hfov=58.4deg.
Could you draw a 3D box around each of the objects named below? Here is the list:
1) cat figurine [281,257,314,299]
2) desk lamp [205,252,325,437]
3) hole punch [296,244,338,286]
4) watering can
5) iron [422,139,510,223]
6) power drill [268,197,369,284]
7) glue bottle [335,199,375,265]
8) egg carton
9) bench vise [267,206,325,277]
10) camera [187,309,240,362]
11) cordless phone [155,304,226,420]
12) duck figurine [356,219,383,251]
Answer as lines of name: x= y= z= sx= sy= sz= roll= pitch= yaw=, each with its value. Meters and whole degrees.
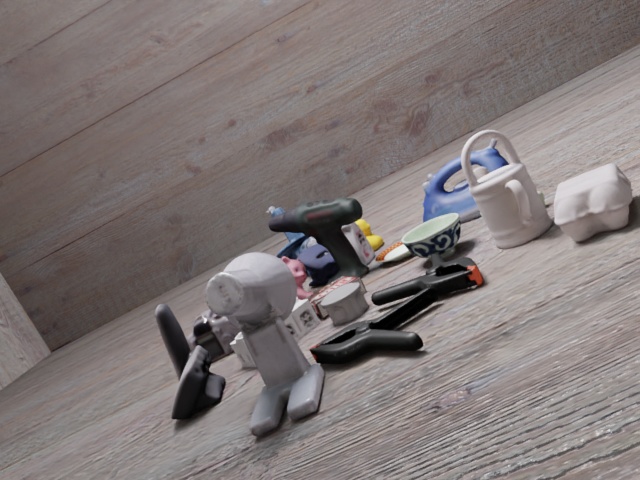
cat figurine: x=-0.074 y=0.098 z=1.341 sx=0.128 sy=0.118 sz=0.067 roll=-33 pitch=9 yaw=-29
desk lamp: x=-0.081 y=0.127 z=0.817 sx=0.118 sy=0.213 sz=0.203 roll=-27 pitch=8 yaw=8
hole punch: x=0.013 y=0.053 z=1.430 sx=0.109 sy=0.091 sz=0.100 roll=-34 pitch=10 yaw=-37
watering can: x=0.303 y=-0.092 z=0.977 sx=0.101 sy=0.194 sz=0.172 roll=-31 pitch=8 yaw=-21
iron: x=0.321 y=-0.122 z=1.302 sx=0.257 sy=0.141 sz=0.119 roll=-24 pitch=9 yaw=27
power drill: x=0.012 y=0.005 z=1.311 sx=0.229 sy=0.208 sz=0.076 roll=-24 pitch=9 yaw=28
glue bottle: x=0.075 y=-0.021 z=1.389 sx=0.037 sy=0.173 sz=0.078 roll=-25 pitch=9 yaw=24
egg carton: x=0.406 y=-0.057 z=0.852 sx=0.107 sy=0.069 sz=0.150 roll=-24 pitch=9 yaw=30
bench vise: x=-0.057 y=-0.008 z=1.594 sx=0.122 sy=0.220 sz=0.206 roll=-35 pitch=10 yaw=-40
camera: x=-0.218 y=0.194 z=1.287 sx=0.143 sy=0.101 sz=0.137 roll=-27 pitch=8 yaw=9
cordless phone: x=-0.250 y=0.206 z=0.999 sx=0.094 sy=0.185 sz=0.147 roll=-29 pitch=8 yaw=-5
duck figurine: x=0.116 y=-0.011 z=1.507 sx=0.077 sy=0.086 sz=0.105 roll=-25 pitch=8 yaw=20
